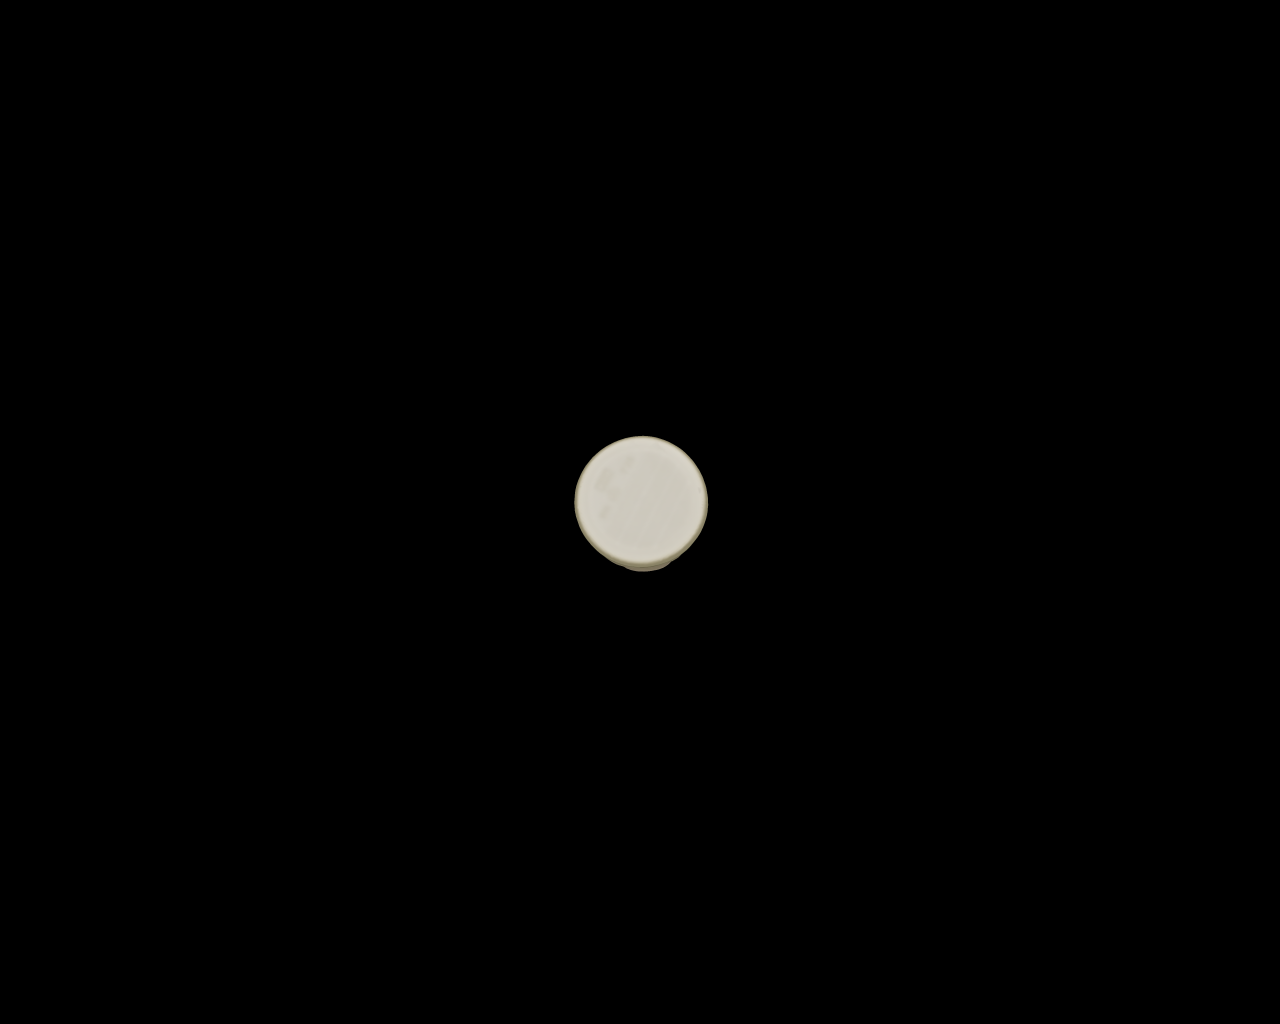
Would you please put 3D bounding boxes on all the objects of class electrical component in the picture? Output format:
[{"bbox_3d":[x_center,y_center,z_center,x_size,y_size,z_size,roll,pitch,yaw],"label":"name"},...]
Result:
[{"bbox_3d":[0.001,-0.003,0.650,0.080,0.080,0.051,0,-12,0],"label":"electrical component"}]
